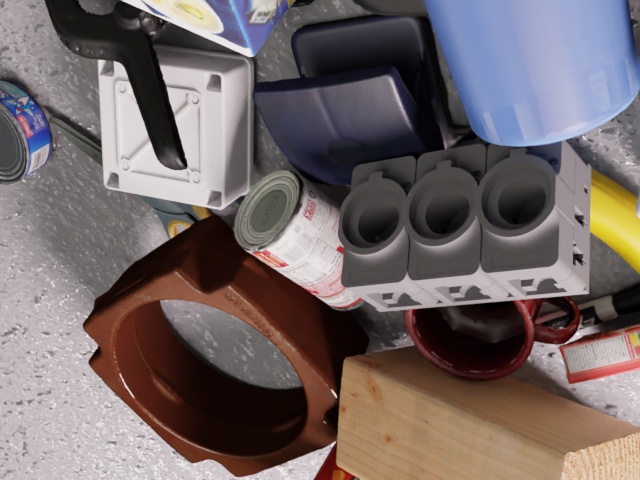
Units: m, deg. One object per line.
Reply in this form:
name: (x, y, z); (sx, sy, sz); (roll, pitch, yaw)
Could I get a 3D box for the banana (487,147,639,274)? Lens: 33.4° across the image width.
banana: (0.179, -0.020, 0.735); (0.198, 0.037, 0.070); (26, 145, 12)

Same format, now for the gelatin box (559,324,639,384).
gelatin box: (0.217, 0.073, 0.738); (0.073, 0.089, 0.030); (-19, 81, 34)

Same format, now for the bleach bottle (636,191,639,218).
bleach bottle: (0.330, -0.010, 0.649); (0.251, 0.068, 0.103); (24, 128, 9)

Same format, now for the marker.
marker: (0.189, 0.057, 0.785); (0.121, 0.020, 0.020); (-24, 106, 35)

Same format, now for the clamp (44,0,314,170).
clamp: (-0.117, -0.164, 0.763); (0.210, 0.164, 0.036); (39, 170, 23)

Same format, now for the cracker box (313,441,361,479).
cracker box: (0.092, 0.239, 0.852); (0.214, 0.164, 0.072); (28, 130, 9)

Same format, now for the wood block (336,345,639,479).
wood block: (0.113, 0.149, 0.757); (0.206, 0.090, 0.090); (17, 108, 48)

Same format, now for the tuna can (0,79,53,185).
tuna can: (-0.269, -0.092, 0.904); (0.086, 0.033, 0.086); (18, 127, 25)

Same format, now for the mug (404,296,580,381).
mug: (0.129, 0.044, 0.767); (0.117, 0.081, 0.093); (13, 124, 19)

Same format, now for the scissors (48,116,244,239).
scissors: (-0.131, -0.050, 0.880); (0.201, 0.016, 0.096); (48, 126, -7)

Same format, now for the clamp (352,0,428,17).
clamp: (0.025, -0.210, 0.693); (0.171, 0.039, 0.120); (28, 133, 5)

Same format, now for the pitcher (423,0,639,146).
pitcher: (0.118, -0.186, 0.616); (0.149, 0.144, 0.243); (1, 123, 40)

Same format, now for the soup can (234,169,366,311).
soup can: (-0.005, 0.001, 0.789); (0.069, 0.068, 0.102); (-24, 136, 35)
